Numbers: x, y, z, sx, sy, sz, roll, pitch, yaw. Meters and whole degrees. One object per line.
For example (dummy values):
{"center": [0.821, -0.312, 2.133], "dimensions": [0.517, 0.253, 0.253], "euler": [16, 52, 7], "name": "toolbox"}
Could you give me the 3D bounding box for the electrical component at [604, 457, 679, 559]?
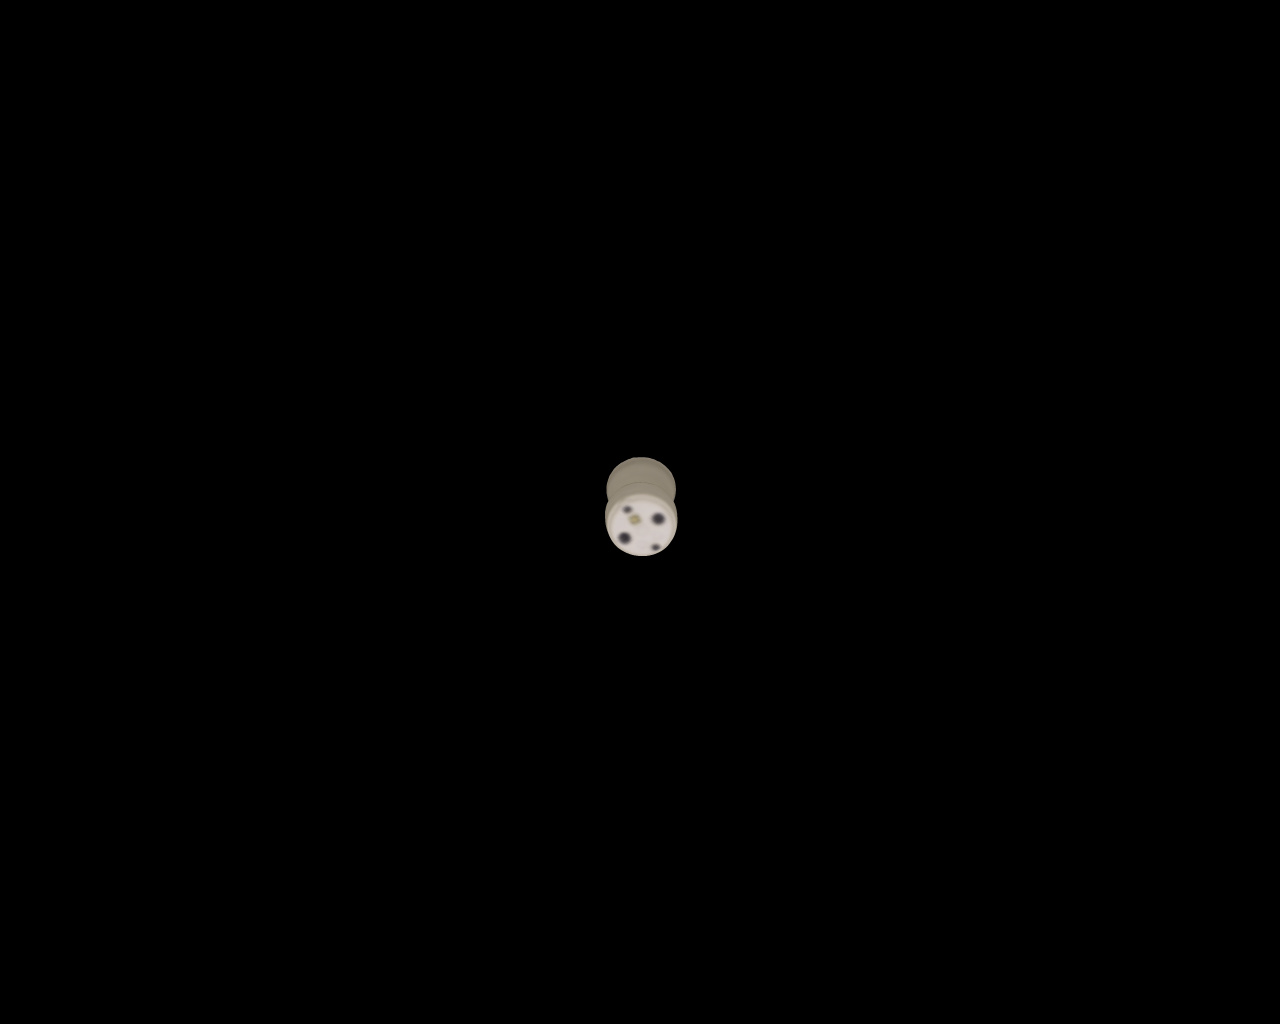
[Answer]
{"center": [0.001, -0.003, 0.650], "dimensions": [0.045, 0.044, 0.055], "euler": [0, 27, 0], "name": "electrical component"}
